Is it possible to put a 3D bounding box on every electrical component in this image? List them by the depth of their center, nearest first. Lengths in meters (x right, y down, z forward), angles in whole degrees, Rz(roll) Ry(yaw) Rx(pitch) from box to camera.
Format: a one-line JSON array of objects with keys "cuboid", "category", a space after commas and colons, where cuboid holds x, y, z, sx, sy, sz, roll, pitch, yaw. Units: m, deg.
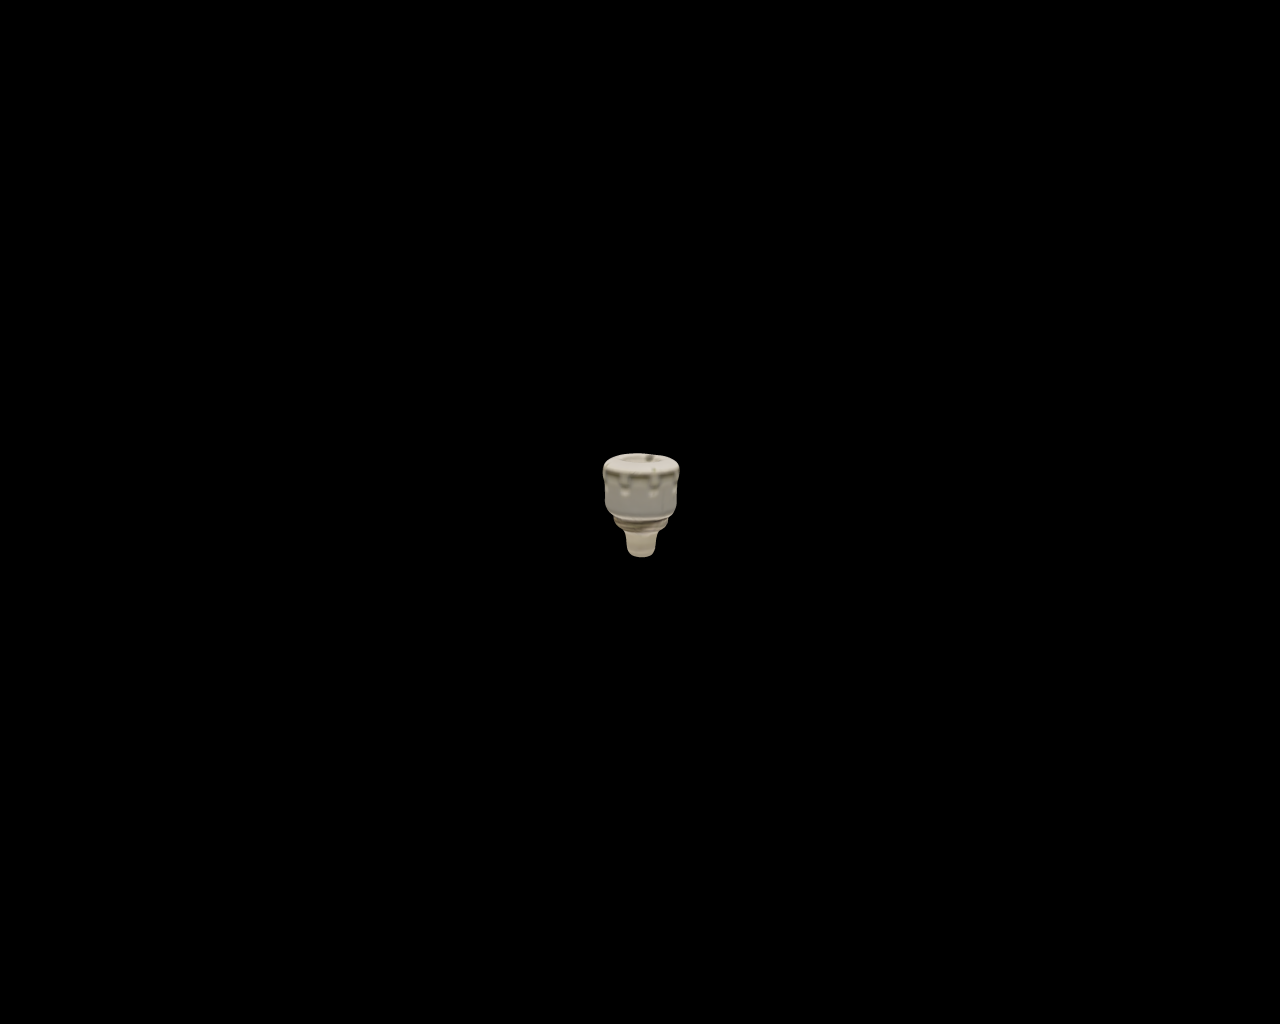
[{"cuboid": [0.001, -0.003, 0.650, 0.048, 0.062, 0.048, 0, 14, 0], "category": "electrical component"}]
